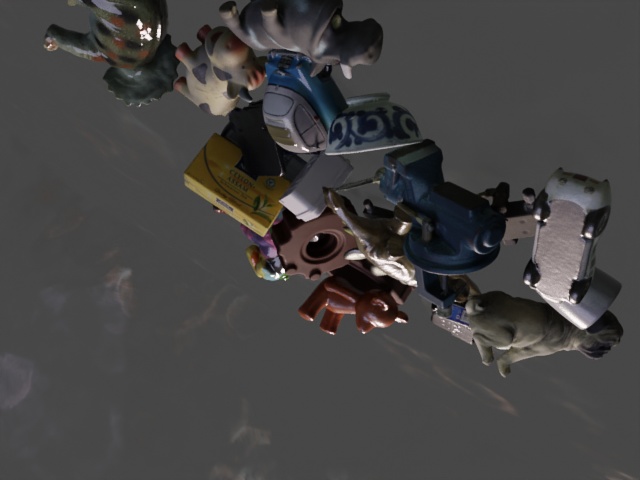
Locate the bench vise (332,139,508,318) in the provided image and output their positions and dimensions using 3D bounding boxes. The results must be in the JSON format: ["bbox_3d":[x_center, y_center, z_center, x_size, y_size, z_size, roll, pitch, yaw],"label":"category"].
[{"bbox_3d":[0.147,-0.002,0.717,0.224,0.129,0.240,26,138,42],"label":"bench vise"}]

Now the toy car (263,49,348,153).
[{"bbox_3d":[-0.022,-0.169,0.710,0.109,0.103,0.161,21,162,33],"label":"toy car"}]

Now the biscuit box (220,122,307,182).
[{"bbox_3d":[-0.088,-0.143,0.978,0.202,0.059,0.063,36,163,-11],"label":"biscuit box"}]

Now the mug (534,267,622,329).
[{"bbox_3d":[0.343,0.061,0.751,0.107,0.081,0.109,40,175,14],"label":"mug"}]

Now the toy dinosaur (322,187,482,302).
[{"bbox_3d":[0.170,0.034,0.925,0.471,0.105,0.199,32,167,-29],"label":"toy dinosaur"}]

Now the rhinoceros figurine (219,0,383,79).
[{"bbox_3d":[-0.021,-0.229,0.586,0.191,0.073,0.112,22,159,33],"label":"rhinoceros figurine"}]

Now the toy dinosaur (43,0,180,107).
[{"bbox_3d":[-0.273,-0.316,0.746,0.192,0.131,0.405,24,162,-16],"label":"toy dinosaur"}]

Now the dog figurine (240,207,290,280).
[{"bbox_3d":[-0.071,-0.005,1.112,0.219,0.108,0.191,-3,103,59],"label":"dog figurine"}]

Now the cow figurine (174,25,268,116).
[{"bbox_3d":[-0.138,-0.236,0.767,0.127,0.085,0.195,41,160,-7],"label":"cow figurine"}]

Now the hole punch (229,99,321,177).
[{"bbox_3d":[-0.071,-0.170,0.859,0.142,0.092,0.115,14,126,53],"label":"hole punch"}]

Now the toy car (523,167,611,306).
[{"bbox_3d":[0.294,0.005,0.643,0.074,0.056,0.201,25,146,33],"label":"toy car"}]

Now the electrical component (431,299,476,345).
[{"bbox_3d":[0.306,0.169,1.149,0.134,0.058,0.114,26,164,23],"label":"electrical component"}]

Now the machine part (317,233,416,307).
[{"bbox_3d":[0.095,0.053,1.158,0.202,0.087,0.200,15,155,43],"label":"machine part"}]

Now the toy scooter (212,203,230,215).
[{"bbox_3d":[-0.169,-0.095,1.132,0.075,0.135,0.183,28,164,18],"label":"toy scooter"}]

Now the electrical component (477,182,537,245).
[{"bbox_3d":[0.250,-0.035,0.701,0.078,0.045,0.102,-14,141,29],"label":"electrical component"}]

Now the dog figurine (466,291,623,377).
[{"bbox_3d":[0.342,0.122,0.824,0.191,0.121,0.172,-23,141,33],"label":"dog figurine"}]

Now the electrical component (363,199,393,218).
[{"bbox_3d":[0.113,-0.039,0.970,0.063,0.021,0.093,19,158,39],"label":"electrical component"}]

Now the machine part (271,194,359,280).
[{"bbox_3d":[-0.002,-0.003,0.993,0.179,0.179,0.056,52,-171,-48],"label":"machine part"}]

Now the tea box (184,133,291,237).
[{"bbox_3d":[-0.140,-0.094,0.934,0.170,0.098,0.068,32,163,-3],"label":"tea box"}]

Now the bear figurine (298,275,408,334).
[{"bbox_3d":[0.071,0.149,1.109,0.196,0.132,0.120,24,169,46],"label":"bear figurine"}]
